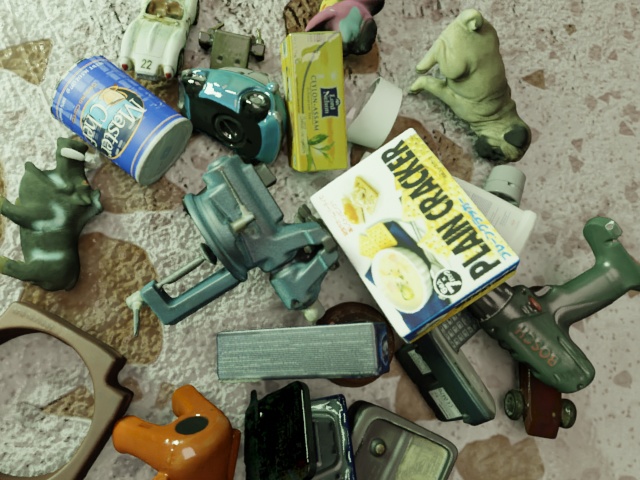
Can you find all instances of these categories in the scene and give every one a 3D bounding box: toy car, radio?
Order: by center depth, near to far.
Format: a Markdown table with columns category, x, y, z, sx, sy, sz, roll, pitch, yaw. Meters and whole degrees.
| category | x | y | z | sx | sy | sz | roll | pitch | yaw |
| --- | --- | --- | --- | --- | --- | --- | --- | --- | --- |
| radio | 0.055 | 0.318 | 0.648 | 0.131 | 0.073 | 0.229 | 31 | 74 | -2 |
| toy car | -0.212 | -0.289 | 0.726 | 0.073 | 0.056 | 0.202 | 10 | 55 | -7 |
| toy car | -0.107 | -0.180 | 0.726 | 0.162 | 0.109 | 0.103 | 27 | 51 | 9 |
| toy car | 0.298 | 0.162 | 0.733 | 0.089 | 0.053 | 0.202 | 10 | 72 | -9 |

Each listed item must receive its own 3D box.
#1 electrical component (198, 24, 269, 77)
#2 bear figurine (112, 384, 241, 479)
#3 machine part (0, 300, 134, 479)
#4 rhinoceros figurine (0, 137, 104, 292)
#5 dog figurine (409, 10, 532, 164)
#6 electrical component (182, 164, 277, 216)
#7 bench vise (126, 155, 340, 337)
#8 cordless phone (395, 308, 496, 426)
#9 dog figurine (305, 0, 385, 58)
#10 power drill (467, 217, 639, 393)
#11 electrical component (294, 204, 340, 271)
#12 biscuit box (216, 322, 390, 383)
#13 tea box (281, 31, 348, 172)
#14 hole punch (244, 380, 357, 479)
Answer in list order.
| category | x | y | z | sx | sy | sz | roll | pitch | yaw |
| --- | --- | --- | --- | --- | --- | --- | --- | --- | --- |
| electrical component | -0.122 | -0.267 | 0.766 | 0.102 | 0.045 | 0.078 | 4 | 106 | -6 |
| bear figurine | -0.143 | 0.287 | 0.617 | 0.120 | 0.132 | 0.195 | -23 | 115 | -46 |
| machine part | -0.335 | 0.187 | 0.608 | 0.201 | 0.087 | 0.201 | 30 | 75 | 0 |
| rhinoceros figurine | -0.327 | -0.032 | 0.658 | 0.112 | 0.073 | 0.190 | 3 | 81 | -6 |
| dog figurine | 0.238 | -0.207 | 0.748 | 0.121 | 0.172 | 0.190 | -45 | 81 | -4 |
| electrical component | -0.116 | -0.054 | 0.715 | 0.119 | 0.048 | 0.075 | -40 | 88 | -15 |
| bench vise | -0.106 | 0.031 | 0.629 | 0.241 | 0.129 | 0.223 | -32 | 111 | -1 |
| cordless phone | 0.206 | 0.141 | 0.717 | 0.184 | 0.088 | 0.146 | -31 | 84 | -33 |
| dog figurine | 0.028 | -0.369 | 0.780 | 0.191 | 0.108 | 0.219 | 39 | 77 | 0 |
| power drill | 0.296 | 0.059 | 0.681 | 0.207 | 0.086 | 0.232 | -37 | 86 | -9 |
| electrical component | -0.001 | -0.002 | 0.714 | 0.021 | 0.063 | 0.094 | -33 | 86 | -15 |
| biscuit box | -0.020 | 0.133 | 0.640 | 0.203 | 0.059 | 0.062 | -6 | 81 | 18 |
| tea box | -0.009 | -0.178 | 0.706 | 0.068 | 0.098 | 0.169 | -6 | 104 | -9 |
| hole punch | -0.025 | 0.234 | 0.617 | 0.092 | 0.116 | 0.142 | 25 | 44 | -41 |
